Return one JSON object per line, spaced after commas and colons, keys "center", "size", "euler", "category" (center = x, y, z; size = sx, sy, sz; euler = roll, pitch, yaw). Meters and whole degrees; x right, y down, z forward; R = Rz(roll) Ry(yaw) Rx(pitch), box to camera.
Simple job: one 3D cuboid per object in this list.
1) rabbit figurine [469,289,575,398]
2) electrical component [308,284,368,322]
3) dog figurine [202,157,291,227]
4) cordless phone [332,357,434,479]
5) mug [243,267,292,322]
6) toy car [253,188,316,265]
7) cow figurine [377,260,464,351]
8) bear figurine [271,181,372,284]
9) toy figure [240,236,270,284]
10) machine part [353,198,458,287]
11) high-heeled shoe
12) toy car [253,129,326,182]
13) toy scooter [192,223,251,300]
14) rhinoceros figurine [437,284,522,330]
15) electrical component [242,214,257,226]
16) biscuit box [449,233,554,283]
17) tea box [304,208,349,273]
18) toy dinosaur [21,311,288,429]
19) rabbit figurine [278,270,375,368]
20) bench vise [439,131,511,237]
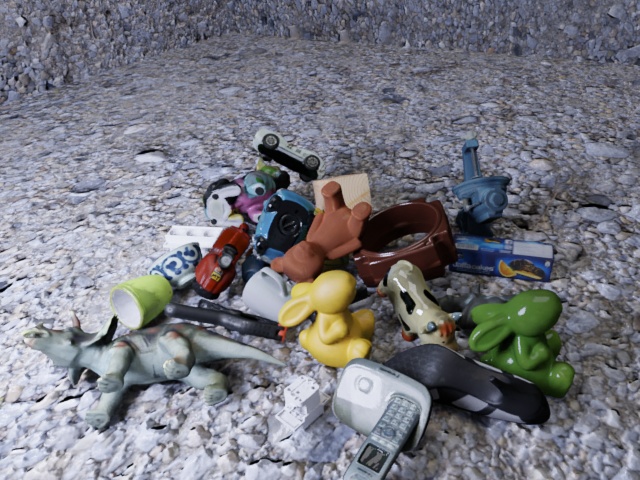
{"center": [0.317, 0.142, 0.844], "size": [0.159, 0.170, 0.121], "euler": [6, 33, 14], "category": "rabbit figurine"}
{"center": [0.028, 0.107, 1.024], "size": [0.119, 0.074, 0.048], "euler": [-22, 36, -19], "category": "electrical component"}
{"center": [-0.170, -0.122, 1.281], "size": [0.192, 0.108, 0.219], "euler": [-5, 27, 4], "category": "dog figurine"}
{"center": [0.064, 0.267, 0.761], "size": [0.147, 0.088, 0.184], "euler": [18, 43, 30], "category": "cordless phone"}
{"center": [-0.080, 0.106, 1.016], "size": [0.107, 0.109, 0.081], "euler": [32, 41, 26], "category": "mug"}
{"center": [-0.084, -0.021, 1.136], "size": [0.109, 0.161, 0.103], "euler": [24, -9, -18], "category": "toy car"}
{"center": [0.177, 0.120, 0.929], "size": [0.085, 0.127, 0.195], "euler": [-17, 58, -15], "category": "cow figurine"}
{"center": [-0.002, 0.000, 1.049], "size": [0.196, 0.131, 0.120], "euler": [-38, 60, -23], "category": "bear figurine"}
{"center": [-0.135, 0.043, 1.160], "size": [0.058, 0.064, 0.154], "euler": [-37, 20, 20], "category": "toy figure"}
{"center": [0.171, 0.004, 1.108], "size": [0.202, 0.087, 0.201], "euler": [-16, 29, 14], "category": "machine part"}
{"center": [0.222, 0.230, 0.835], "size": [0.249, 0.145, 0.086], "euler": [-5, 55, 50], "category": "high-heeled shoe"}
{"center": [-0.075, -0.211, 1.353], "size": [0.202, 0.073, 0.056], "euler": [27, 61, -2], "category": "toy car"}
{"center": [-0.193, 0.034, 1.097], "size": [0.075, 0.135, 0.184], "euler": [35, 19, -12], "category": "toy scooter"}
{"center": [0.305, 0.124, 0.966], "size": [0.190, 0.073, 0.112], "euler": [-3, 33, 1], "category": "rhinoceros figurine"}
{"center": [-0.135, -0.085, 1.364], "size": [0.134, 0.058, 0.115], "euler": [16, 39, 30], "category": "electrical component"}
{"center": [0.370, 0.036, 1.108], "size": [0.203, 0.062, 0.059], "euler": [6, 34, 17], "category": "biscuit box"}
{"center": [-0.011, 0.000, 1.204], "size": [0.098, 0.068, 0.170], "euler": [-16, 35, -19], "category": "tea box"}
{"center": [-0.266, 0.190, 0.896], "size": [0.405, 0.131, 0.192], "euler": [-3, 32, -10], "category": "toy dinosaur"}
{"center": [0.019, 0.119, 0.916], "size": [0.163, 0.173, 0.122], "euler": [12, 39, 17], "category": "rabbit figurine"}
{"center": [0.343, -0.116, 1.183], "size": [0.129, 0.240, 0.223], "euler": [-8, -10, 7], "category": "bench vise"}
